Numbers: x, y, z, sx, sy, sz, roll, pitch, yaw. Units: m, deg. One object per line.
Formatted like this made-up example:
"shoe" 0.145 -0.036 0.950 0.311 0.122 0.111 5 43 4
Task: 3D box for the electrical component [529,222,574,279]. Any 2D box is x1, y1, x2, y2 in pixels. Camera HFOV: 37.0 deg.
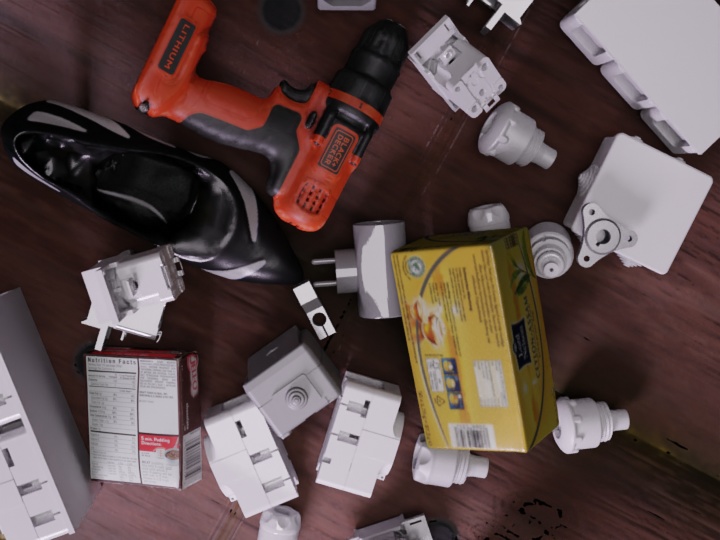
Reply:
"electrical component" 0.155 -0.012 0.880 0.040 0.078 0.040 2 108 6

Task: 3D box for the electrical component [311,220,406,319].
"electrical component" 0.000 0.000 0.889 0.079 0.043 0.077 -4 97 -2

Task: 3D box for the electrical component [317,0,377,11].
"electrical component" -0.010 -0.255 0.850 0.047 0.065 0.076 0 68 -3

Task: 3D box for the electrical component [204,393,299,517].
"electrical component" -0.094 0.154 0.900 0.056 0.050 0.089 -22 97 0

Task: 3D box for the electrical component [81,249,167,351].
"electrical component" -0.189 0.027 0.885 0.064 0.042 0.081 17 96 -6

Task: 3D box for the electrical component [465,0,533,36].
"electrical component" 0.116 -0.232 0.866 0.064 0.042 0.081 38 94 -5

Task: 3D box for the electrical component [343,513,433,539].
"electrical component" 0.024 0.242 0.910 0.081 0.064 0.042 -19 98 0

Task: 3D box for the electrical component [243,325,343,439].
"electrical component" -0.056 0.088 0.870 0.062 0.096 0.061 -35 95 2

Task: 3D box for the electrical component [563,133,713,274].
"electrical component" 0.227 -0.056 0.889 0.100 0.048 0.099 25 95 -5

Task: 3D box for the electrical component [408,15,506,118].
"electrical component" 0.079 -0.158 0.856 0.042 0.064 0.081 -46 138 3

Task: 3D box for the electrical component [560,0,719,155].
"electrical component" 0.247 -0.177 0.867 0.089 0.061 0.150 -44 96 1

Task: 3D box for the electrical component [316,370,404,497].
"electrical component" 0.002 0.138 0.902 0.056 0.050 0.089 17 96 -3

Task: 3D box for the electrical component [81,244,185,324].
"electrical component" -0.170 0.008 0.819 0.064 0.081 0.042 -16 101 6

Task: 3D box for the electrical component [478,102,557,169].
"electrical component" 0.132 -0.105 0.882 0.062 0.048 0.048 28 95 -13

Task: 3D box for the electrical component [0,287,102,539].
"electrical component" -0.279 0.117 0.860 0.060 0.105 0.186 -20 97 0

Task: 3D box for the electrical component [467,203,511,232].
"electrical component" 0.111 -0.023 0.895 0.035 0.035 0.061 -13 100 -1

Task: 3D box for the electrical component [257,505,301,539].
"electrical component" -0.071 0.234 0.919 0.035 0.035 0.061 10 99 -4

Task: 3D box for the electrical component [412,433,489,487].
"electrical component" 0.077 0.163 0.912 0.062 0.043 0.043 10 96 -5

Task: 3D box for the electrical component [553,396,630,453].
"electrical component" 0.197 0.129 0.914 0.062 0.048 0.048 -4 97 -9
